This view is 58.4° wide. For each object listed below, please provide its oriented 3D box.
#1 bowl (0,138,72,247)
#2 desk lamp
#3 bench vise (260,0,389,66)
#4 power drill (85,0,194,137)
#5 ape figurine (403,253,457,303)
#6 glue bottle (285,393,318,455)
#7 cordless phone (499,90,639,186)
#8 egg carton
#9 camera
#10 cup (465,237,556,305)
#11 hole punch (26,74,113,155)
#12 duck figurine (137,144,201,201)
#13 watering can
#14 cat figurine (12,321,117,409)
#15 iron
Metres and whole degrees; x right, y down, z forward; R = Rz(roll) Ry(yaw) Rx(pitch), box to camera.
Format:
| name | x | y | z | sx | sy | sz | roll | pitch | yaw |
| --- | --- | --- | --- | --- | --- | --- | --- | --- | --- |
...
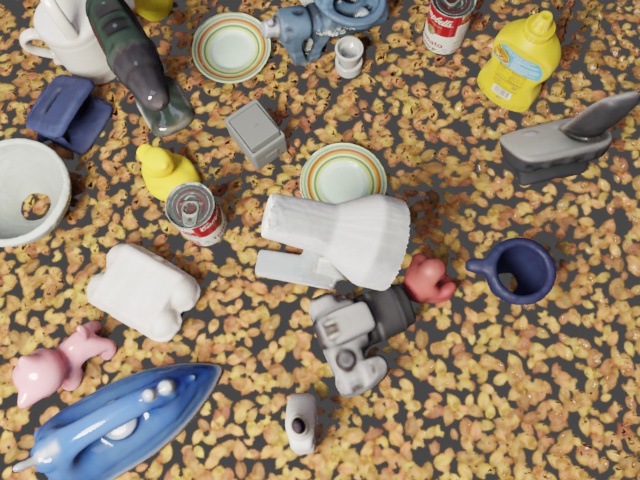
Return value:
| name | x | y | z | sx | sy | sz | roll | pitch | yaw |
| --- | --- | --- | --- | --- | --- | --- | --- | --- | --- |
| bowl | -0.444 | -0.062 | 0.856 | 0.167 | 0.075 | 0.167 | 0 | 75 | 1 |
| desk lamp | 0.007 | 0.003 | 0.757 | 0.203 | 0.213 | 0.118 | 9 | 75 | 4 |
| bench vise | 0.016 | -0.356 | 0.850 | 0.207 | 0.220 | 0.121 | -41 | 77 | -9 |
| power drill | -0.253 | -0.239 | 0.830 | 0.075 | 0.208 | 0.229 | -31 | 76 | -7 |
| ape figurine | 0.154 | 0.051 | 0.803 | 0.076 | 0.092 | 0.078 | -23 | 75 | -5 |
| glue bottle | -0.023 | 0.232 | 0.716 | 0.037 | 0.173 | 0.078 | -6 | 75 | 0 |
| cordless phone | 0.347 | -0.156 | 0.807 | 0.147 | 0.185 | 0.094 | -17 | 75 | -3 |
| egg carton | -0.251 | 0.072 | 0.818 | 0.150 | 0.069 | 0.107 | 27 | 77 | 8 |
| camera | 0.066 | 0.126 | 0.781 | 0.137 | 0.101 | 0.143 | -22 | 75 | -5 |
| cup | 0.255 | 0.050 | 0.800 | 0.117 | 0.095 | 0.092 | 6 | 75 | 3 |
| hole punch | -0.397 | -0.200 | 0.884 | 0.101 | 0.091 | 0.109 | 24 | 77 | 8 |
| duck figurine | -0.231 | -0.105 | 0.857 | 0.104 | 0.086 | 0.077 | 39 | 79 | 11 |
| watering can | -0.369 | -0.333 | 0.866 | 0.173 | 0.194 | 0.101 | -42 | 78 | -9 |
| cat figurine | -0.354 | 0.163 | 0.771 | 0.067 | 0.118 | 0.128 | 42 | 80 | 12 |
| iron | -0.253 | 0.227 | 0.739 | 0.258 | 0.141 | 0.118 | -31 | 76 | -7 |
